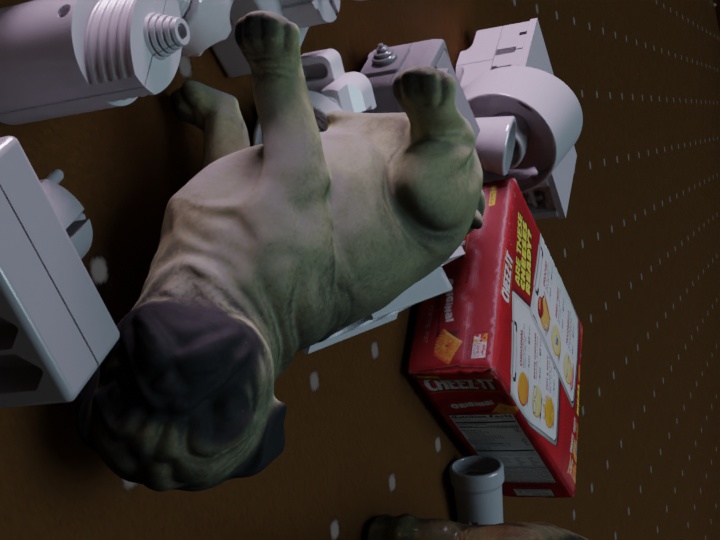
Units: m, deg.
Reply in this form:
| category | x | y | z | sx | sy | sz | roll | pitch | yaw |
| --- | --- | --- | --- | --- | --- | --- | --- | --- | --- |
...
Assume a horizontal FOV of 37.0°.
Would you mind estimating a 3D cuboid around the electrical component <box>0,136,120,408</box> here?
| category | x | y | z | sx | sy | sz | roll | pitch | yaw |
| --- | --- | --- | --- | --- | --- | --- | --- | --- | --- |
| electrical component | -0.119 | -0.008 | 0.375 | 0.075 | 0.047 | 0.083 | -64 | 140 | -52 |

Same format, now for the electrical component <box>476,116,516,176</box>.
| category | x | y | z | sx | sy | sz | roll | pitch | yaw |
| --- | --- | --- | --- | --- | --- | --- | --- | --- | --- |
| electrical component | 0.079 | -0.096 | 0.797 | 0.044 | 0.065 | 0.044 | 10 | 90 | -76 |

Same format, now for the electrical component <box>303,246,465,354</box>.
| category | x | y | z | sx | sy | sz | roll | pitch | yaw |
| --- | --- | --- | --- | --- | --- | --- | --- | --- | --- |
| electrical component | 0.000 | 0.000 | 0.607 | 0.063 | 0.079 | 0.121 | 63 | 24 | 5 |

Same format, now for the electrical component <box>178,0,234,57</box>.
| category | x | y | z | sx | sy | sz | roll | pitch | yaw |
| --- | --- | --- | --- | --- | --- | --- | --- | --- | --- |
| electrical component | -0.086 | -0.120 | 0.470 | 0.062 | 0.043 | 0.043 | 8 | 78 | -64 |

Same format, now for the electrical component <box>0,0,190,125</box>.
| category | x | y | z | sx | sy | sz | roll | pitch | yaw |
| --- | --- | --- | --- | --- | --- | --- | --- | --- | --- |
| electrical component | -0.098 | -0.080 | 0.391 | 0.043 | 0.081 | 0.043 | -5 | 90 | -65 |

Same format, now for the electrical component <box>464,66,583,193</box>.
| category | x | y | z | sx | sy | sz | roll | pitch | yaw |
| --- | --- | --- | --- | --- | --- | --- | --- | --- | --- |
| electrical component | 0.120 | -0.111 | 0.851 | 0.064 | 0.099 | 0.099 | -55 | 135 | -45 |

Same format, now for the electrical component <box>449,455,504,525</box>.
| category | x | y | z | sx | sy | sz | roll | pitch | yaw |
| --- | --- | --- | --- | --- | --- | --- | --- | --- | --- |
| electrical component | 0.088 | 0.166 | 0.797 | 0.040 | 0.040 | 0.046 | -33 | 120 | -63 |

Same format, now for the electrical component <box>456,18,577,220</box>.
| category | x | y | z | sx | sy | sz | roll | pitch | yaw |
| --- | --- | --- | --- | --- | --- | --- | --- | --- | --- |
| electrical component | 0.136 | -0.125 | 0.930 | 0.089 | 0.062 | 0.150 | -71 | 146 | -42 |

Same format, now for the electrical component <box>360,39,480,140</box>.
| category | x | y | z | sx | sy | sz | roll | pitch | yaw |
| --- | --- | --- | --- | --- | --- | --- | --- | --- | --- |
| electrical component | 0.037 | -0.108 | 0.712 | 0.061 | 0.061 | 0.096 | -64 | 141 | -48 |

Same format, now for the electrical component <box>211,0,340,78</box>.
| category | x | y | z | sx | sy | sz | roll | pitch | yaw |
| --- | --- | --- | --- | --- | --- | --- | --- | --- | --- |
| electrical component | -0.035 | -0.141 | 0.545 | 0.047 | 0.077 | 0.065 | 61 | 34 | -41 |

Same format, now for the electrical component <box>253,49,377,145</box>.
| category | x | y | z | sx | sy | sz | roll | pitch | yaw |
| --- | --- | --- | --- | --- | --- | --- | --- | --- | --- |
| electrical component | -0.023 | -0.074 | 0.582 | 0.057 | 0.058 | 0.078 | -52 | 132 | -60 |
